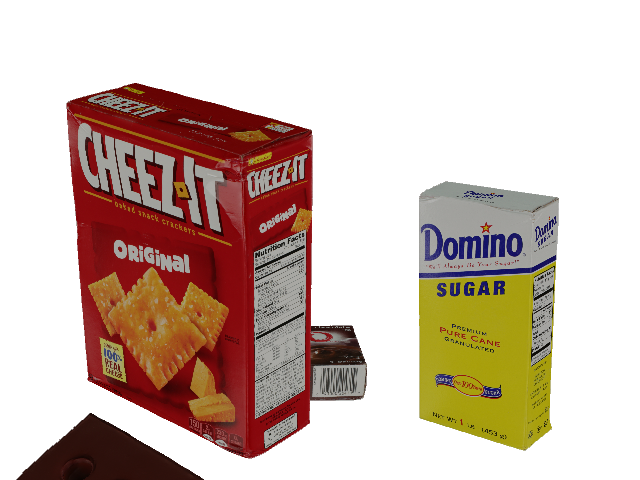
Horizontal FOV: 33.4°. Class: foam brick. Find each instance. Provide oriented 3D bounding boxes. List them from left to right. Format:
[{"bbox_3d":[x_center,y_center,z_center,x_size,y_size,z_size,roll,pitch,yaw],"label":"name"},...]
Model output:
[{"bbox_3d":[-0.082,0.121,0.445,0.078,0.051,0.052,23,45,27],"label":"foam brick"}]

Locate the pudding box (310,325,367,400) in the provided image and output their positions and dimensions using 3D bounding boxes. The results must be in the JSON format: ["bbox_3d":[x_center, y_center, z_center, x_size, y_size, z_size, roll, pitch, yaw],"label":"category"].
[{"bbox_3d":[-0.020,0.107,0.947,0.113,0.039,0.090,2,18,-7],"label":"pudding box"}]

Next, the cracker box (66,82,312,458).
[{"bbox_3d":[-0.088,0.018,0.711,0.164,0.214,0.071,19,30,35],"label":"cracker box"}]

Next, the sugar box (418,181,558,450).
[{"bbox_3d":[0.117,0.052,0.758,0.093,0.176,0.048,11,23,37],"label":"sugar box"}]
